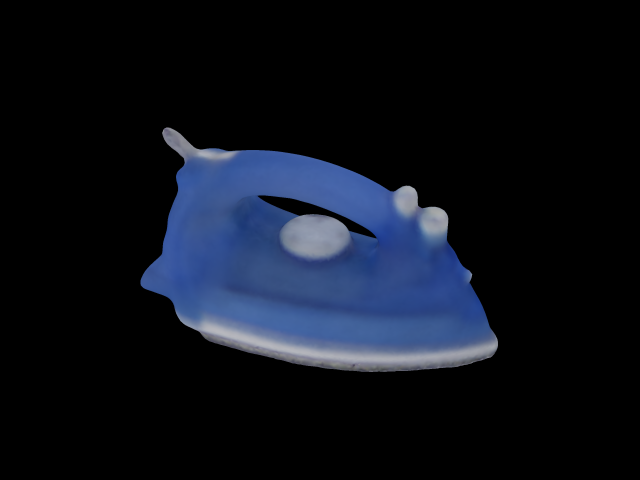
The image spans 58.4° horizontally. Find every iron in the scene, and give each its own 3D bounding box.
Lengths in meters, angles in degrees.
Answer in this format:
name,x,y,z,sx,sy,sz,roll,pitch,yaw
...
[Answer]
name,x,y,z,sx,sy,sz,roll,pitch,yaw
iron,0.004,0.001,0.400,0.257,0.141,0.119,11,39,13
